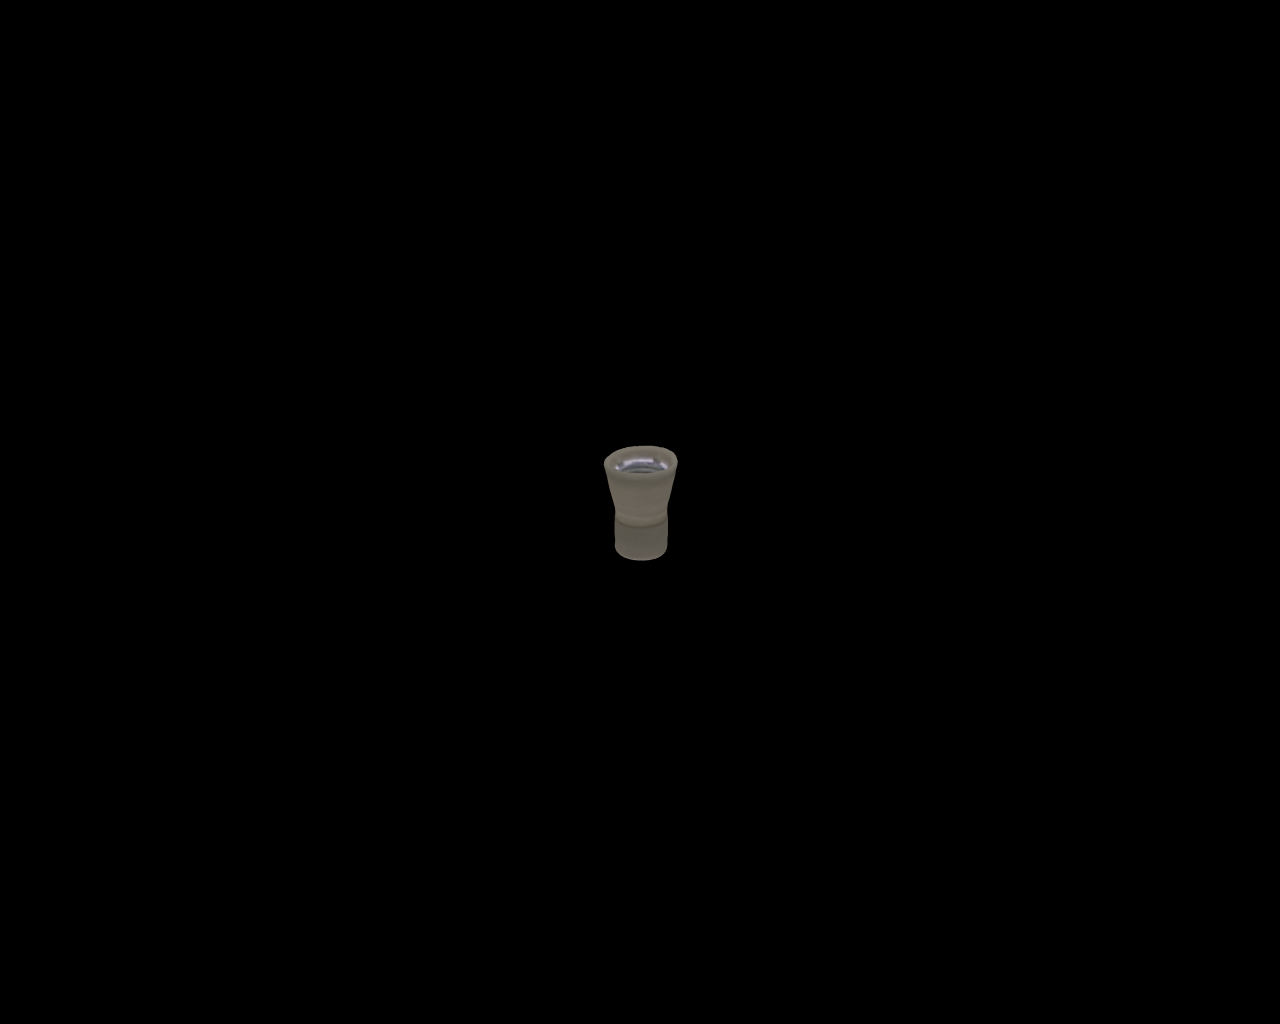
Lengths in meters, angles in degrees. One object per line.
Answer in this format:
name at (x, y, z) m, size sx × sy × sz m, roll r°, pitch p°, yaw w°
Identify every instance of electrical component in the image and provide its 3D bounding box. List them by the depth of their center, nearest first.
electrical component at (0.001, -0.003, 0.650) m, size 0.044 × 0.065 × 0.044 m, roll 0°, pitch 26°, yaw 0°
